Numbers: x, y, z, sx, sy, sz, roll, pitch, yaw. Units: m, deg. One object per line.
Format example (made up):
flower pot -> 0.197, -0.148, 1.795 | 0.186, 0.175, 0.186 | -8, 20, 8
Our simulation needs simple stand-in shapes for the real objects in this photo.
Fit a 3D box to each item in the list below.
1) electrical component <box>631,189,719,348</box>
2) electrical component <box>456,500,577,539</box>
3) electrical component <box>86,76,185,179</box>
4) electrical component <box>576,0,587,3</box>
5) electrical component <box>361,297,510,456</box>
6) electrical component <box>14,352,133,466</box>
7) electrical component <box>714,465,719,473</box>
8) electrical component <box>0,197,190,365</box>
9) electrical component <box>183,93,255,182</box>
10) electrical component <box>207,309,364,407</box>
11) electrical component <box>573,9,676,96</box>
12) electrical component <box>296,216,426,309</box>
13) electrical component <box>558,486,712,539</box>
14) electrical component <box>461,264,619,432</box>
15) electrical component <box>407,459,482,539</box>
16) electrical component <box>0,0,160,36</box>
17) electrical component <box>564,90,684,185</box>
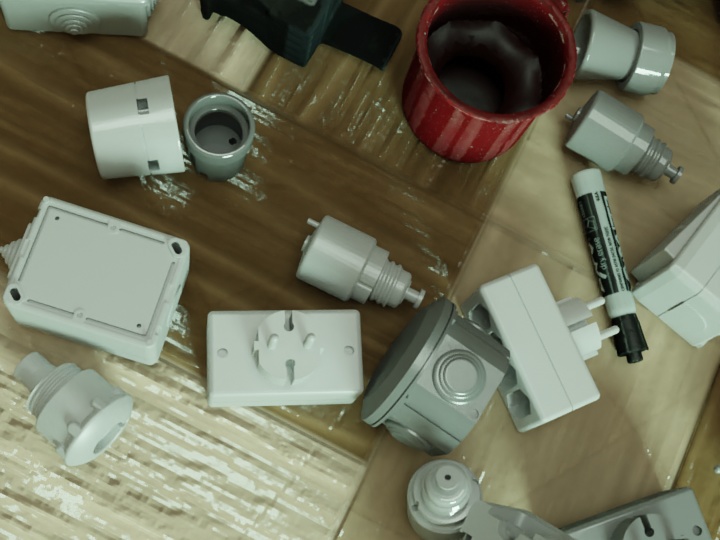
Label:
electrical component -> 0.215, -0.012, 0.643 | 0.061, 0.061, 0.096 | 40, 72, 4
electrical component -> 0.074, 0.172, 0.556 | 0.050, 0.056, 0.089 | 25, 91, 41
electrical component -> -0.127, -0.080, 0.611 | 0.047, 0.055, 0.055 | -10, 76, -8
electrical component -> 0.127, -0.225, 0.693 | 0.050, 0.055, 0.089 | -7, 75, -11
electrical component -> 0.040, 0.059, 0.585 | 0.051, 0.080, 0.080 | 35, 72, -4
electrical component -> -0.155, 0.069, 0.569 | 0.062, 0.048, 0.048 | 39, 72, 11
electrical component -> 0.242, 0.120, 0.619 | 0.079, 0.044, 0.077 | -4, 75, -11
electrical component -> -0.146, 0.006, 0.579 | 0.096, 0.061, 0.061 | 18, 72, -4
electrical component -> -0.082, -0.075, 0.620 | 0.040, 0.046, 0.040 | 2, 74, -9
electrical component -> -0.040, 0.044, 0.578 | 0.083, 0.075, 0.047 | 0, 74, -9
electrical component -> 0.165, -0.136, 0.679 | 0.055, 0.045, 0.045 | 12, 73, -6
electrical component -> 0.000, 0.000, 0.615 | 0.078, 0.040, 0.040 | 26, 72, -1
electrical component -> 0.152, 0.151, 0.579 | 0.083, 0.075, 0.047 | -16, 77, -13
electrical component -> 0.113, 0.039, 0.619 | 0.076, 0.047, 0.083 | -21, 79, -14
electrical component -> 0.045, 0.120, 0.572 | 0.040, 0.078, 0.040 | -1, 65, 2
electrical component -> -0.167, -0.188, 0.637 | 0.100, 0.048, 0.099 | 1, 74, -9
electrical component -> 0.164, -0.078, 0.665 | 0.078, 0.040, 0.040 | 31, 72, 0
